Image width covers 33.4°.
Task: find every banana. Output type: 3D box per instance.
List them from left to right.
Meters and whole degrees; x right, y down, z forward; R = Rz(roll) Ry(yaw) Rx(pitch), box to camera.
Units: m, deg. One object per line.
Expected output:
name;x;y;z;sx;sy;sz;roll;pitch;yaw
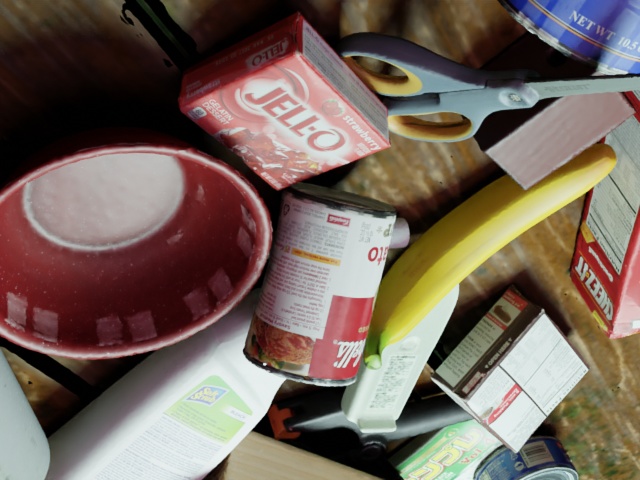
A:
banana;0.095;0.005;0.658;0.198;0.070;0.037;-42;122;-3

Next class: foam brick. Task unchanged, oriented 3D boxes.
foam brick;0.124;-0.077;0.594;0.078;0.053;0.051;-37;137;18

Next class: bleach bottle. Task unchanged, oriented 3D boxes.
bleach bottle;-0.085;0.113;0.707;0.251;0.068;0.102;-40;134;18

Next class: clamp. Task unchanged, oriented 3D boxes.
clamp;0.043;0.145;0.814;0.171;0.039;0.120;24;108;-36

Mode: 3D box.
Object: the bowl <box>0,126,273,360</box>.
bowl;-0.110;-0.007;0.569;0.162;0.055;0.162;-12;139;-11

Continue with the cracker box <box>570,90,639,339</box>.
cracker box;0.262;-0.039;0.680;0.164;0.072;0.214;-13;140;-9

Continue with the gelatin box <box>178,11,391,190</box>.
gelatin box;-0.017;-0.067;0.546;0.073;0.030;0.089;-20;143;27

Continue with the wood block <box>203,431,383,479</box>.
wood block;0.000;0.220;0.783;0.205;0.090;0.090;25;145;-21

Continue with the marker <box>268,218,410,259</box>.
marker;-0.004;0.001;0.650;0.121;0.020;0.020;-6;137;-18

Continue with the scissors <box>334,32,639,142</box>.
scissors;0.076;-0.081;0.507;0.096;0.016;0.202;30;163;-22

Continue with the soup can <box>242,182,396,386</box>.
soup can;0.000;0.024;0.608;0.068;0.069;0.102;8;100;-30

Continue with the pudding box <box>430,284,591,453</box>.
pudding box;0.143;0.097;0.785;0.090;0.039;0.113;-49;139;-3

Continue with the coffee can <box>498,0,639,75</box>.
coffee can;0.152;-0.158;0.478;0.102;0.103;0.140;7;132;-29

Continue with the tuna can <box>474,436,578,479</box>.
tuna can;0.179;0.209;0.925;0.086;0.034;0.086;-13;137;-13
